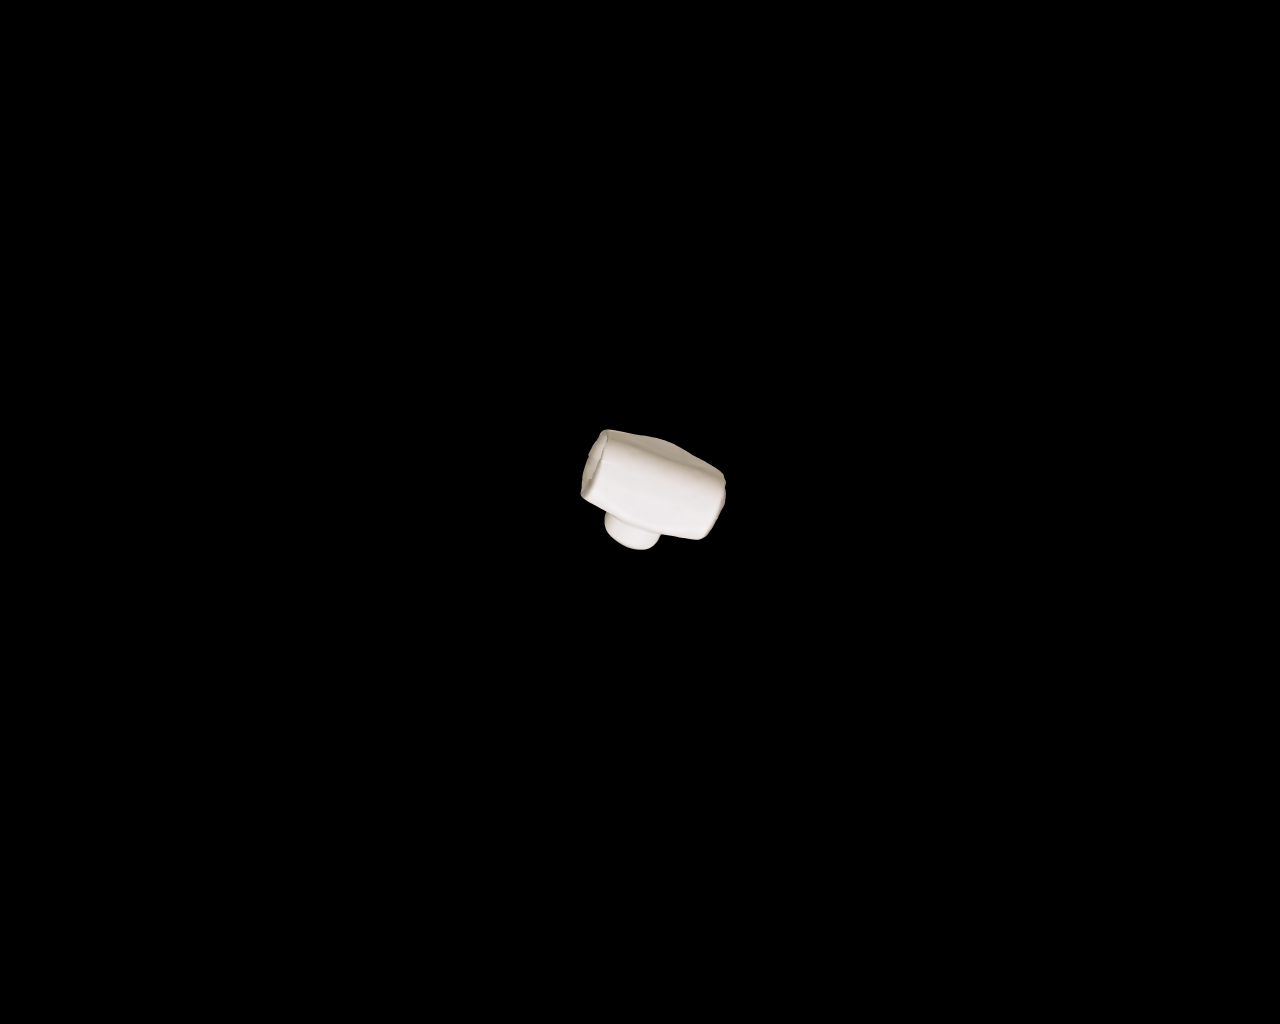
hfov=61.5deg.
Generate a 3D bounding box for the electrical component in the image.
[{"bbox_3d":[0.001,-0.003,0.650,0.077,0.079,0.044,20,31,-13],"label":"electrical component"}]
